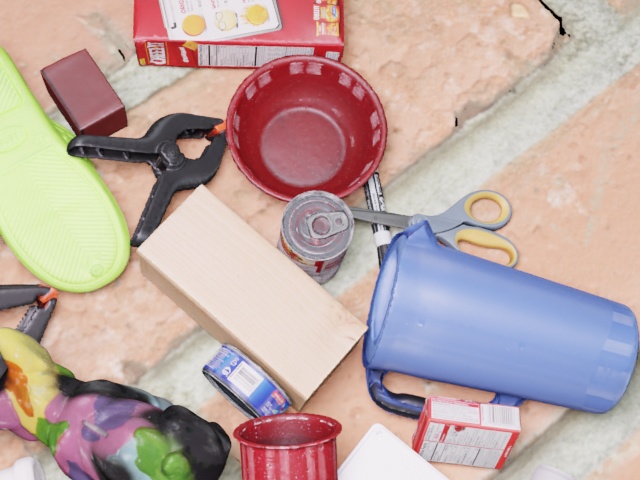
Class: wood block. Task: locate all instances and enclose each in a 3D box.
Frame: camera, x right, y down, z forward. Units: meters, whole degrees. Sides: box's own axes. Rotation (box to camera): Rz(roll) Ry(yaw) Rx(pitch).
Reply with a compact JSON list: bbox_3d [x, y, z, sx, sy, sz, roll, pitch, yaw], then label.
[{"bbox_3d":[-0.065,0.056,1.008,0.206,0.090,0.090,40,73,7],"label":"wood block"}]

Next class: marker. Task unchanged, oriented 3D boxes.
[{"bbox_3d":[0.059,-0.024,1.081,0.020,0.020,0.121,-8,74,-8],"label":"marker"}]

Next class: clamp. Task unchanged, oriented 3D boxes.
[{"bbox_3d":[-0.327,0.115,0.977,0.209,0.036,0.164,-31,110,-26],"label":"clamp"},{"bbox_3d":[-0.160,-0.082,1.038,0.120,0.039,0.171,53,50,-11],"label":"clamp"}]

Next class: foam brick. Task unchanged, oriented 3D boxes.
[{"bbox_3d":[-0.236,-0.142,1.073,0.051,0.053,0.078,-32,80,-14],"label":"foam brick"}]

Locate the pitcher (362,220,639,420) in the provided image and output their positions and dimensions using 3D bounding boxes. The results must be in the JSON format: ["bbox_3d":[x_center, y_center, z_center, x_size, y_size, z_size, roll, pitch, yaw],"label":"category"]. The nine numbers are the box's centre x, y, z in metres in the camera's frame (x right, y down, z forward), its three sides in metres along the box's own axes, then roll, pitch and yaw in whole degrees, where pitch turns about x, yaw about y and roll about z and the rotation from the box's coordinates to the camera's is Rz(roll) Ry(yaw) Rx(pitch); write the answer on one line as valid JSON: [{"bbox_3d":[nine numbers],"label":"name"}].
[{"bbox_3d":[0.164,0.094,1.007,0.242,0.149,0.145,15,57,-4],"label":"pitcher"}]

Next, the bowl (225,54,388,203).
[{"bbox_3d":[-0.015,-0.104,1.079,0.162,0.055,0.162,1,73,-5],"label":"bowl"}]

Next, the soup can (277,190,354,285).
[{"bbox_3d":[-0.007,0.001,1.023,0.068,0.102,0.068,2,73,-5],"label":"soup can"}]

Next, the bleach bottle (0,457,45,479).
[{"bbox_3d":[-0.362,0.272,0.929,0.250,0.068,0.102,-14,74,-7],"label":"bleach bottle"}]

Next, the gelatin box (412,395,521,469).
[{"bbox_3d":[0.135,0.180,0.995,0.089,0.073,0.030,8,49,-2],"label":"gelatin box"}]

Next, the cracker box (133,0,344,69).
[{"bbox_3d":[-0.083,-0.263,1.115,0.213,0.072,0.164,0,72,-4],"label":"cracker box"}]

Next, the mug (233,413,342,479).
[{"bbox_3d":[-0.028,0.198,0.920,0.093,0.117,0.081,-4,98,-12],"label":"mug"}]

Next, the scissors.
[{"bbox_3d":[0.112,-0.030,1.078,0.201,0.016,0.096,24,67,-6],"label":"scissors"}]

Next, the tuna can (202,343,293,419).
[{"bbox_3d":[-0.068,0.136,0.985,0.086,0.086,0.033,40,75,7],"label":"tuna can"}]
